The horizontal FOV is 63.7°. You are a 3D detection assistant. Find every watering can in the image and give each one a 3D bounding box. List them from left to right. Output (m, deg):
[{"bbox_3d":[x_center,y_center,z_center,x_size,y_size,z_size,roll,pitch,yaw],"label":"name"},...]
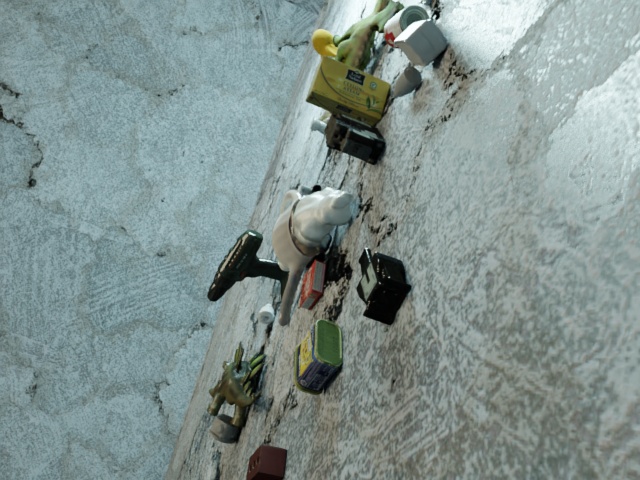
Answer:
[{"bbox_3d":[-0.058,0.029,1.287,0.221,0.104,0.353,144,-52,-60],"label":"watering can"}]

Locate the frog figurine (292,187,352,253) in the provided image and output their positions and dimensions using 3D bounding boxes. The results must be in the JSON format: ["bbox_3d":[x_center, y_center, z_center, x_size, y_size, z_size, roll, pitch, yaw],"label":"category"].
[{"bbox_3d":[0.003,-0.057,1.123,0.139,0.123,0.157,-55,176,-20],"label":"frog figurine"}]

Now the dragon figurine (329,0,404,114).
[{"bbox_3d":[0.130,-0.540,1.372,0.239,0.121,0.419,-34,-142,55],"label":"dragon figurine"}]
